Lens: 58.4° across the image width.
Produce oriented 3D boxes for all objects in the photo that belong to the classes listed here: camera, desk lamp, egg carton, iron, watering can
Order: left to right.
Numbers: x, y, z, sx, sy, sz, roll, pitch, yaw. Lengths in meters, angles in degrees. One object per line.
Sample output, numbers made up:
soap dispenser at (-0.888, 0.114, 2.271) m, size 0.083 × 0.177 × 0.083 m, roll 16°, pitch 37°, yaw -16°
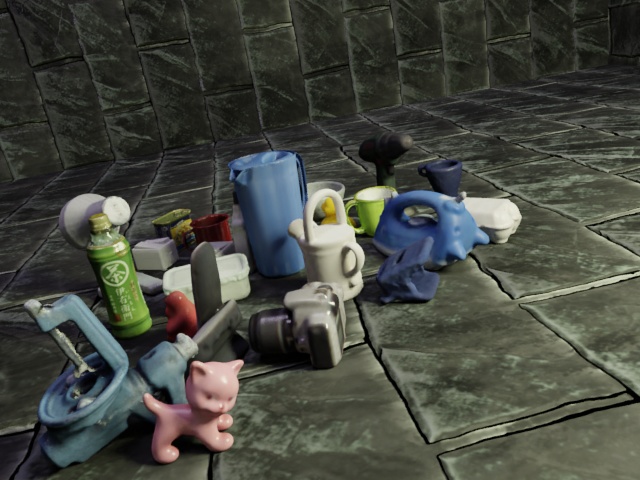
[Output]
desk lamp at (-0.433, 0.008, 1.189) m, size 0.202 × 0.214 × 0.118 m, roll 9°, pitch 27°, yaw 41°
camera at (-0.034, 0.119, 0.868) m, size 0.136 × 0.101 × 0.143 m, roll -6°, pitch 21°, yaw 9°
watering can at (0.008, 0.004, 1.020) m, size 0.172 × 0.194 × 0.101 m, roll 1°, pitch 23°, yaw 28°
iron at (0.191, -0.036, 1.119) m, size 0.119 × 0.141 × 0.257 m, roll -27°, pitch 26°, yaw -38°
egg carton at (0.329, -0.041, 1.173) m, size 0.149 × 0.069 × 0.107 m, roll 5°, pitch 25°, yaw 35°

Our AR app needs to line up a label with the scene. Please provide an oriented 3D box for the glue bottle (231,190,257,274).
glue bottle at (-0.160, -0.020, 1.195) m, size 0.037 × 0.173 × 0.078 m, roll -6°, pitch 21°, yaw 10°

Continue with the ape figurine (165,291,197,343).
ape figurine at (-0.231, 0.126, 0.954) m, size 0.076 × 0.092 × 0.078 m, roll 1°, pitch 23°, yaw 27°

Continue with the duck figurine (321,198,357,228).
duck figurine at (0.038, -0.059, 1.333) m, size 0.078 × 0.086 × 0.104 m, roll -22°, pitch 23°, yaw -28°

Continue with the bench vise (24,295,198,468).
bench vise at (-0.270, 0.150, 0.723) m, size 0.121 × 0.220 × 0.208 m, roll 8°, pitch 27°, yaw 40°

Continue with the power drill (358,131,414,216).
power drill at (0.166, -0.160, 1.364) m, size 0.076 × 0.209 × 0.229 m, roll -17°, pitch 21°, yaw -18°

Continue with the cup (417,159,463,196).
cup at (0.299, -0.145, 1.428) m, size 0.117 × 0.095 × 0.092 m, roll 6°, pitch 26°, yaw 37°

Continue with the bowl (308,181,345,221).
bowl at (-0.014, -0.092, 1.462) m, size 0.167 × 0.075 × 0.167 m, roll -9°, pitch 20°, yaw 4°

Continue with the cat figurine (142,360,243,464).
cat figurine at (-0.150, 0.195, 0.695) m, size 0.128 × 0.118 × 0.067 m, roll -12°, pitch 20°, yaw -5°

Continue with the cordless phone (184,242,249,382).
cordless phone at (-0.180, 0.107, 0.846) m, size 0.094 × 0.185 × 0.148 m, roll -5°, pitch 21°, yaw 14°

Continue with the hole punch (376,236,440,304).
hole punch at (0.148, 0.049, 0.984) m, size 0.101 × 0.091 × 0.109 m, roll -3°, pitch 22°, yaw 19°
